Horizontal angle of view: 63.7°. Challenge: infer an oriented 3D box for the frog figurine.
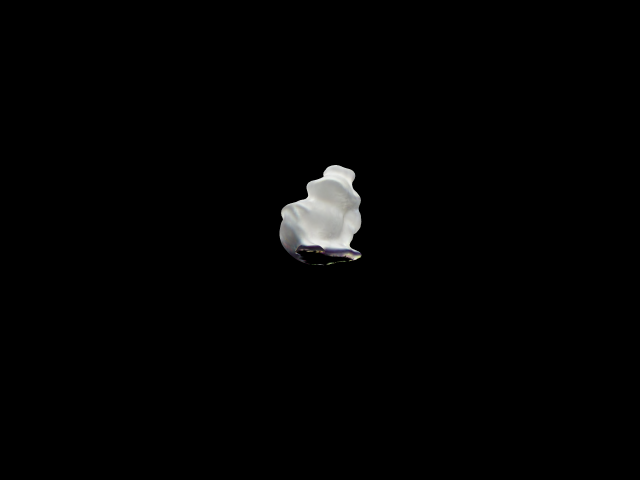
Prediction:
[{"bbox_3d":[0.003,-0.043,0.850,0.137,0.162,0.121,4,-19,-11],"label":"frog figurine"}]
